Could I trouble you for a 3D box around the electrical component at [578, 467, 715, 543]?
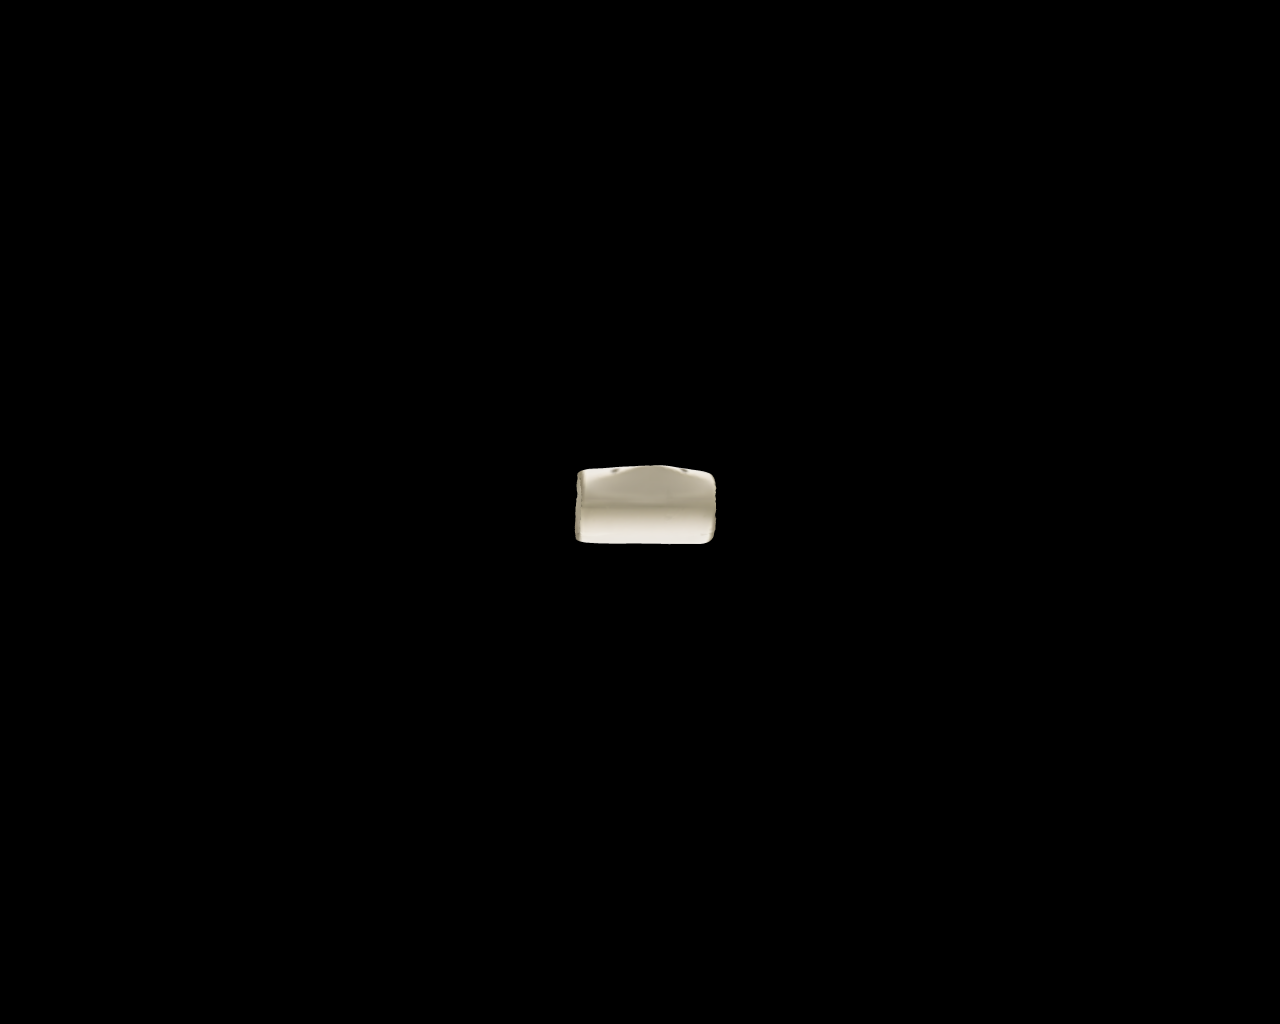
[{"bbox_3d":[0.001,-0.003,0.650,0.077,0.043,0.079,0,-3,-7],"label":"electrical component"}]
